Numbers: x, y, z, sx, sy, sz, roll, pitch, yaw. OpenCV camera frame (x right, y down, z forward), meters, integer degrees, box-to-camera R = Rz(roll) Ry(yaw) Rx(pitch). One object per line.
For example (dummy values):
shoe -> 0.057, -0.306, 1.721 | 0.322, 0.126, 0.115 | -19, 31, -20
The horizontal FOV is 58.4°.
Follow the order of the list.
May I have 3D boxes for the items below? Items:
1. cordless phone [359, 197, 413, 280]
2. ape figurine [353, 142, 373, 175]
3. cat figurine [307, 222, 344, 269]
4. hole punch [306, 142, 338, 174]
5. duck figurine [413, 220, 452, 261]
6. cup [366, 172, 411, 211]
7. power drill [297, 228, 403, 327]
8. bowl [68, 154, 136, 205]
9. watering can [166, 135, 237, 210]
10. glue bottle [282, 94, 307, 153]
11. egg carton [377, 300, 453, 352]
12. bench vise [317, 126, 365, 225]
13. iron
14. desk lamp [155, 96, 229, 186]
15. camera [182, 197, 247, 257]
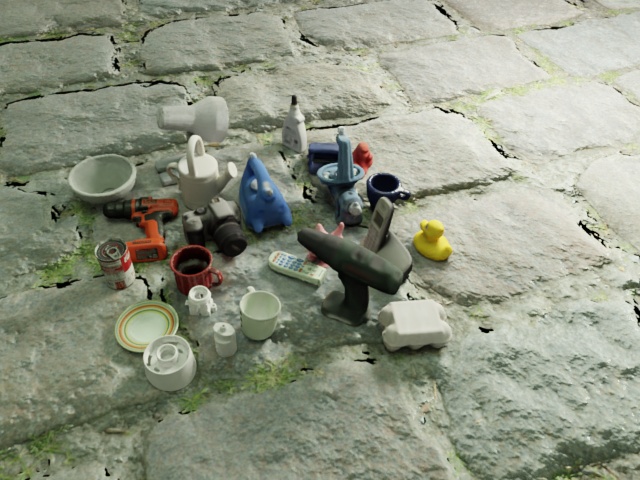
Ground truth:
cordless phone -> 0.153, 0.006, 1.300 | 0.094, 0.185, 0.147 | -21, 51, -22
ape figurine -> 0.114, -0.229, 1.585 | 0.078, 0.092, 0.076 | -19, 50, -20
cat figurine -> 0.012, 0.005, 1.338 | 0.128, 0.118, 0.067 | -34, 57, -30
hole punch -> 0.016, -0.242, 1.592 | 0.108, 0.091, 0.101 | 2, 46, -1
duck figurine -> 0.278, -0.007, 1.388 | 0.078, 0.086, 0.104 | -32, 56, -29
cup -> 0.173, -0.109, 1.472 | 0.117, 0.095, 0.092 | 18, 48, 14
power drill -> 0.055, 0.082, 1.205 | 0.229, 0.208, 0.076 | 17, 48, 13
bowl -> -0.552, -0.143, 1.473 | 0.167, 0.075, 0.167 | 2, 46, -2
watering can -> -0.297, -0.175, 1.438 | 0.173, 0.194, 0.100 | -8, 47, -11
glue bottle -> -0.072, -0.333, 1.616 | 0.078, 0.173, 0.037 | 31, 53, 24
egg carton -> 0.200, 0.182, 1.215 | 0.150, 0.069, 0.107 | -4, 47, -7
bench vise -> 0.073, -0.159, 1.428 | 0.122, 0.220, 0.206 | -24, 52, -23
iron -> -0.153, -0.142, 1.451 | 0.119, 0.141, 0.257 | -14, 49, -16
desk lamp -> -0.340, -0.269, 1.510 | 0.203, 0.214, 0.117 | -17, 50, -19
camera -> -0.242, -0.026, 1.363 | 0.143, 0.101, 0.136 | -20, 51, -21
